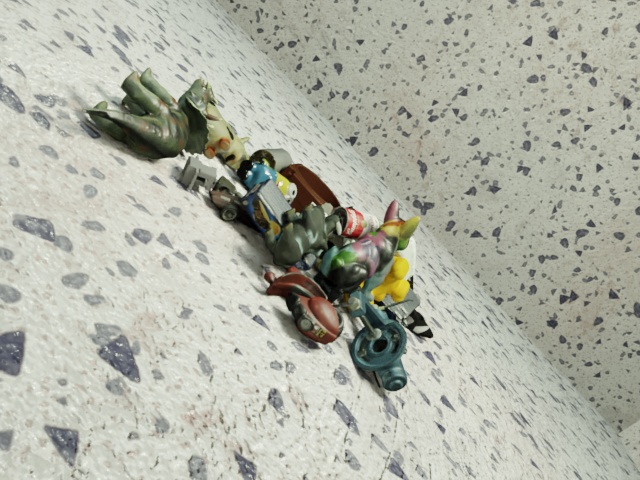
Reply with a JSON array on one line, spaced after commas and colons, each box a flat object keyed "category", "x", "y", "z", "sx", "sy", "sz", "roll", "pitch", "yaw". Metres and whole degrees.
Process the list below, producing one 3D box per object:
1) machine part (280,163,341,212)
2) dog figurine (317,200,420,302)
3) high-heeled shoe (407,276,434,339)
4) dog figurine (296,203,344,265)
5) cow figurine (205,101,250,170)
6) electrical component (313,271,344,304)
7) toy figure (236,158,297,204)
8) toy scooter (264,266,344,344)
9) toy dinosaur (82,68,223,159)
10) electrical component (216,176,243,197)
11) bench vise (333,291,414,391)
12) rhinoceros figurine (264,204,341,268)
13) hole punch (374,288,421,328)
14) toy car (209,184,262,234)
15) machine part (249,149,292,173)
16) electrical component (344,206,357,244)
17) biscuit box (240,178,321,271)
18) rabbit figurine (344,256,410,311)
[{"category": "machine part", "x": -0.030, "y": -0.125, "z": 1.543, "sx": 0.201, "sy": 0.087, "sz": 0.201, "roll": 46, "pitch": 17, "yaw": 3}, {"category": "dog figurine", "x": 0.117, "y": 0.013, "z": 1.167, "sx": 0.109, "sy": 0.219, "sz": 0.191, "roll": 39, "pitch": 7, "yaw": 36}, {"category": "high-heeled shoe", "x": 0.270, "y": 0.163, "z": 1.508, "sx": 0.248, "sy": 0.145, "sz": 0.086, "roll": 40, "pitch": 18, "yaw": -15}, {"category": "dog figurine", "x": 0.000, "y": -0.007, "z": 1.349, "sx": 0.190, "sy": 0.121, "sz": 0.172, "roll": 68, "pitch": 14, "yaw": -88}, {"category": "cow figurine", "x": -0.242, "y": -0.251, "z": 1.297, "sx": 0.194, "sy": 0.085, "sz": 0.127, "roll": 54, "pitch": 23, "yaw": -26}, {"category": "electrical component", "x": 0.017, "y": 0.103, "z": 1.191, "sx": 0.075, "sy": 0.048, "sz": 0.119, "roll": 47, "pitch": 17, "yaw": 3}, {"category": "toy figure", "x": -0.131, "y": -0.147, "z": 1.347, "sx": 0.180, "sy": 0.082, "sz": 0.089, "roll": 28, "pitch": 27, "yaw": -44}, {"category": "toy scooter", "x": -0.038, "y": 0.111, "z": 0.991, "sx": 0.135, "sy": 0.075, "sz": 0.184, "roll": 26, "pitch": 23, "yaw": -49}, {"category": "toy dinosaur", "x": -0.309, "y": -0.219, "z": 1.032, "sx": 0.192, "sy": 0.131, "sz": 0.405, "roll": 42, "pitch": 23, "yaw": -16}, {"category": "electrical component", "x": -0.210, "y": -0.116, "z": 1.184, "sx": 0.094, "sy": 0.021, "sz": 0.063, "roll": 41, "pitch": 17, "yaw": -17}, {"category": "bench vise", "x": 0.112, "y": 0.179, "z": 1.095, "sx": 0.240, "sy": 0.129, "sz": 0.224, "roll": 56, "pitch": 25, "yaw": -36}, {"category": "rhinoceros figurine", "x": -0.026, "y": -0.012, "z": 1.066, "sx": 0.190, "sy": 0.073, "sz": 0.112, "roll": -37, "pitch": 105, "yaw": -48}, {"category": "hole punch", "x": 0.184, "y": 0.168, "z": 1.423, "sx": 0.116, "sy": 0.092, "sz": 0.142, "roll": -31, "pitch": 80, "yaw": -44}, {"category": "toy car", "x": -0.151, "y": -0.056, "z": 1.143, "sx": 0.202, "sy": 0.053, "sz": 0.089, "roll": 33, "pitch": 25, "yaw": -43}, {"category": "machine part", "x": -0.137, "y": -0.219, "z": 1.510, "sx": 0.079, "sy": 0.079, "sz": 0.243, "roll": 47, "pitch": 17, "yaw": 1}, {"category": "electrical component", "x": 0.069, "y": -0.009, "z": 1.446, "sx": 0.114, "sy": 0.134, "sz": 0.058, "roll": 54, "pitch": -30, "yaw": -14}, {"category": "biscuit box", "x": -0.079, "y": -0.025, "z": 1.115, "sx": 0.202, "sy": 0.059, "sz": 0.063, "roll": 57, "pitch": 40, "yaw": -19}, {"category": "rabbit figurine", "x": 0.113, "y": 0.105, "z": 1.274, "sx": 0.163, "sy": 0.173, "sz": 0.121, "roll": 27, "pitch": -34, "yaw": 23}]
